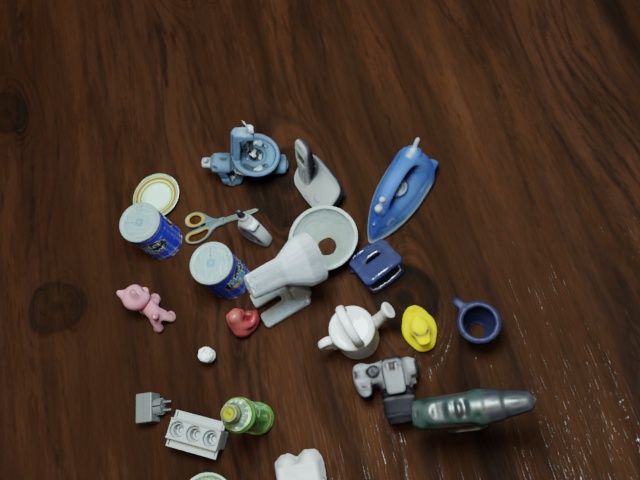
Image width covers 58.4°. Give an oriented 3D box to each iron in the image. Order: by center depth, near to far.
[{"bbox_3d":[0.179,-0.119,1.360,0.118,0.142,0.258,28,77,19],"label":"iron"}]

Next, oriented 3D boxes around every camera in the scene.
[{"bbox_3d":[0.148,0.325,1.225,0.143,0.101,0.137,-12,68,6],"label":"camera"}]

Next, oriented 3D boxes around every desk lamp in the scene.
[{"bbox_3d":[-0.077,0.092,1.291,0.203,0.214,0.117,-33,68,-2],"label":"desk lamp"}]

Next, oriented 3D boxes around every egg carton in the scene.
[{"bbox_3d":[-0.035,0.523,1.204,0.107,0.069,0.150,-15,68,5],"label":"egg carton"}]

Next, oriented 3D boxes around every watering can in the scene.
[{"bbox_3d":[0.076,0.189,1.238,0.100,0.194,0.173,40,82,21],"label":"watering can"}]

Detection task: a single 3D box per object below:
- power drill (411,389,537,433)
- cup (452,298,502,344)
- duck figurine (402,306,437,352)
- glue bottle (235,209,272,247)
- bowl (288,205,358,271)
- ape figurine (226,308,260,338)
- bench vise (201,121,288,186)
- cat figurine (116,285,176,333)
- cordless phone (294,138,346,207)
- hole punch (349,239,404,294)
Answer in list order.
[{"bbox_3d":[0.296,0.337,1.135,0.229,0.209,0.075,-10,69,7],"label":"power drill"},{"bbox_3d":[0.333,0.179,1.248,0.092,0.095,0.117,-43,69,-7],"label":"cup"},{"bbox_3d":[0.219,0.191,1.269,0.077,0.086,0.104,-18,68,4],"label":"duck figurine"},{"bbox_3d":[-0.169,-0.036,1.377,0.078,0.173,0.037,26,77,18],"label":"glue bottle"},{"bbox_3d":[0.013,0.005,1.381,0.167,0.075,0.167,-3,70,9],"label":"bowl"},{"bbox_3d":[-0.187,0.186,1.343,0.077,0.092,0.076,18,74,16],"label":"ape figurine"},{"bbox_3d":[-0.198,-0.205,1.418,0.207,0.220,0.121,-23,68,2],"label":"bench vise"},{"bbox_3d":[-0.425,0.157,1.384,0.127,0.118,0.067,40,82,21],"label":"cat figurine"},{"bbox_3d":[-0.012,-0.155,1.385,0.094,0.185,0.147,-38,68,-4],"label":"cordless phone"},{"bbox_3d":[0.128,0.056,1.333,0.109,0.091,0.101,-37,68,-4],"label":"hole punch"}]
